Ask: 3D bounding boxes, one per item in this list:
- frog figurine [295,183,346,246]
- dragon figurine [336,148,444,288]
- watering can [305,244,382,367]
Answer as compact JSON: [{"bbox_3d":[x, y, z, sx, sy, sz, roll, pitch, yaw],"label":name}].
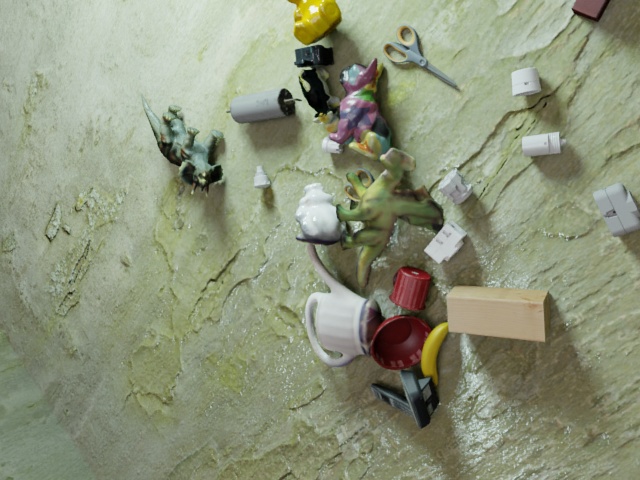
[{"bbox_3d":[0.004,-0.068,1.348,0.137,0.123,0.159,5,95,-3],"label":"frog figurine"},{"bbox_3d":[0.175,-0.043,1.245,0.242,0.125,0.401,1,126,21],"label":"dragon figurine"},{"bbox_3d":[0.055,0.180,1.367,0.224,0.105,0.345,2,102,30],"label":"watering can"}]
